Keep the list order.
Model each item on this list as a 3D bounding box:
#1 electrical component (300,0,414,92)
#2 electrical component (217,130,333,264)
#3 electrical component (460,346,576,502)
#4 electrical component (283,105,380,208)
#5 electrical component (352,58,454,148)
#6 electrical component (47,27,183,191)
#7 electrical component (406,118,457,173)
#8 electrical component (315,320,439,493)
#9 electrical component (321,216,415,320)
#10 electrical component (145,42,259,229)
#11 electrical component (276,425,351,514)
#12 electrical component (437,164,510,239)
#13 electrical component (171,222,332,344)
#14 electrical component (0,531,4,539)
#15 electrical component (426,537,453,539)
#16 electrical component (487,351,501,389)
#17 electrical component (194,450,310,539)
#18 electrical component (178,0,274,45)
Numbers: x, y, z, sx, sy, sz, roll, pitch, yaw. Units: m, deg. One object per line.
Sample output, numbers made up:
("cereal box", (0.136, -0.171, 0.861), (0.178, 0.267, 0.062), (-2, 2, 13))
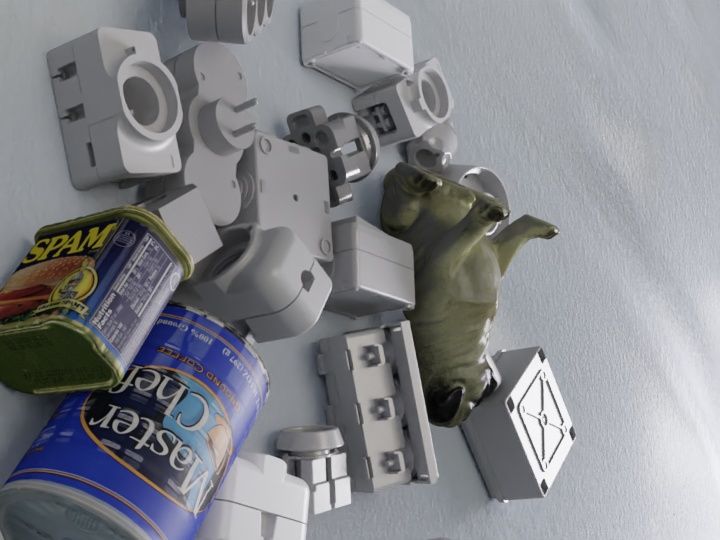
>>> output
("electrical component", (0.001, -0.195, 0.907), (0.096, 0.062, 0.061), (16, 67, -52))
("electrical component", (-0.064, -0.047, 0.778), (0.100, 0.048, 0.099), (13, 69, -53))
("electrical component", (0.150, 0.144, 1.017), (0.109, 0.056, 0.108), (-44, 116, -52))
("electrical component", (-0.021, -0.092, 0.848), (0.057, 0.058, 0.078), (-29, 103, -52))
("electrical component", (0.044, -0.150, 0.959), (0.089, 0.056, 0.050), (-45, 116, -51))
("electrical component", (-0.149, -0.100, 0.666), (0.050, 0.056, 0.089), (-10, 87, -56))
("electrical component", (0.070, -0.119, 0.998), (0.043, 0.043, 0.062), (58, 38, -26))
("electrical component", (0.012, 0.105, 0.823), (0.063, 0.079, 0.121), (-9, 87, -34))
("electrical component", (0.000, 0.000, 0.843), (0.096, 0.062, 0.061), (19, 64, -51))
("electrical component", (-0.096, -0.092, 0.715), (0.052, 0.074, 0.138), (29, 53, -46))
("electrical component", (-0.035, 0.140, 0.764), (0.066, 0.048, 0.055), (0, 87, -55))
("electrical component", (0.095, -0.053, 1.017), (0.099, 0.064, 0.099), (-1, 91, -46))
("electrical component", (-0.075, 0.010, 0.702), (0.059, 0.095, 0.053), (54, 41, -31))
("electrical component", (-0.186, 0.184, 0.509), (0.063, 0.079, 0.121), (-77, 149, -80))
("electrical component", (0.067, 0.253, 0.883), (0.035, 0.035, 0.061), (-9, 89, -56))
("electrical component", (0.091, 0.074, 0.967), (0.081, 0.043, 0.043), (60, 38, -23))
("electrical component", (-0.078, 0.151, 0.689), (0.095, 0.054, 0.059), (31, 55, -47))
("electrical component", (-0.105, -0.192, 0.747), (0.138, 0.074, 0.052), (-79, 174, -69))
